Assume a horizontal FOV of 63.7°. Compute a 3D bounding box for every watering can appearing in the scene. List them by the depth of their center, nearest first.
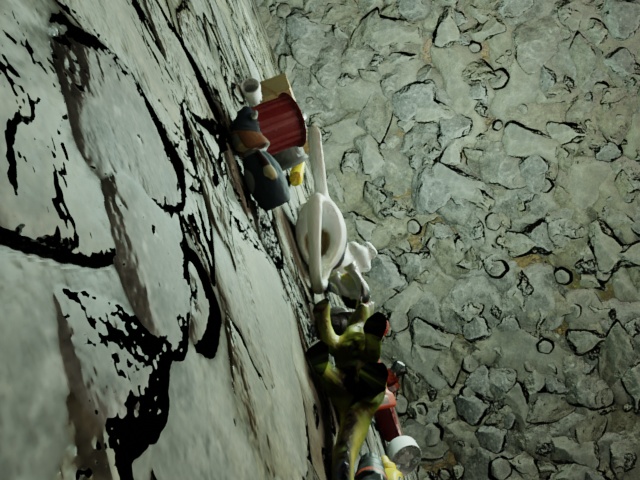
[{"bbox_3d":[0.003,-0.057,1.126,0.223,0.104,0.350,44,46,-80],"label":"watering can"}]

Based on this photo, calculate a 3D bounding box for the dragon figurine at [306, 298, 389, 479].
[{"bbox_3d":[0.057,0.247,0.798,0.421,0.122,0.237,-82,163,-44],"label":"dragon figurine"}]

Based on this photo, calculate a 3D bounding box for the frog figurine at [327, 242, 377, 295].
[{"bbox_3d":[0.077,0.068,1.348,0.121,0.159,0.139,49,22,-75],"label":"frog figurine"}]
